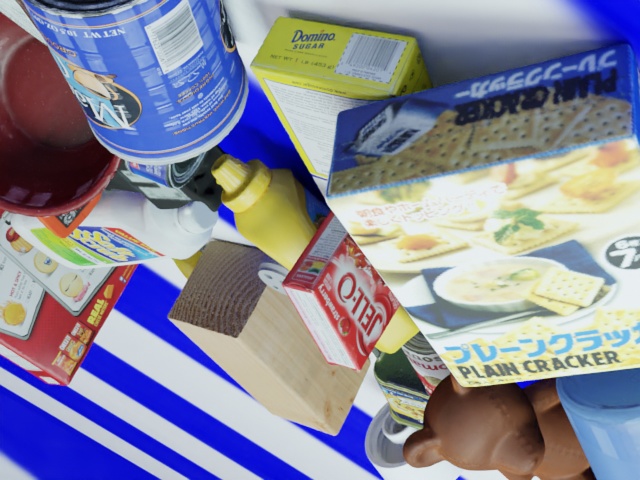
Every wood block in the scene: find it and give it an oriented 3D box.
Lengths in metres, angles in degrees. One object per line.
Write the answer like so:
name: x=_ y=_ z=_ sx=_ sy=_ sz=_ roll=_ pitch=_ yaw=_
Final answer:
wood block: x=-0.043 y=0.097 z=1.034 sx=0.091 sy=0.090 sz=0.206 roll=11 pitch=153 yaw=36

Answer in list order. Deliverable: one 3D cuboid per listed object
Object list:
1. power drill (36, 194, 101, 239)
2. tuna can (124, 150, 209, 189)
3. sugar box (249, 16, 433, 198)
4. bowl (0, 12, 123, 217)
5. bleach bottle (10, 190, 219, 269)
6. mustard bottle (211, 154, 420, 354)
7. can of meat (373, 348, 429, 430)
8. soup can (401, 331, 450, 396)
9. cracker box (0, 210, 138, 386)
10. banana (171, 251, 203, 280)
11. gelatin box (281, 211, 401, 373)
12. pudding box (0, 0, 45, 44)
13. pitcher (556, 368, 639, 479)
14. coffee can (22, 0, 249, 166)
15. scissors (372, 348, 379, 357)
power drill: x=-0.284 y=-0.089 z=0.905 sx=0.188 sy=0.057 sz=0.184 roll=35 pitch=169 yaw=23
tuna can: x=-0.096 y=-0.078 z=0.713 sx=0.034 sy=0.086 sz=0.086 roll=22 pitch=158 yaw=9
sugar box: x=0.033 y=-0.060 z=0.658 sx=0.093 sy=0.048 sz=0.176 roll=16 pitch=159 yaw=27
bowl: x=-0.201 y=-0.100 z=0.763 sx=0.162 sy=0.055 sz=0.162 roll=5 pitch=110 yaw=14
bleach bottle: x=-0.182 y=-0.021 z=0.975 sx=0.251 sy=0.068 sz=0.102 roll=-4 pitch=142 yaw=50
mustard bottle: x=-0.006 y=0.001 z=0.791 sx=0.191 sy=0.058 sz=0.096 roll=41 pitch=-164 yaw=-26
can of meat: x=0.106 y=0.140 z=0.999 sx=0.102 sy=0.057 sz=0.084 roll=14 pitch=152 yaw=29
soup can: x=0.104 y=0.086 z=0.867 sx=0.069 sy=0.068 sz=0.102 roll=14 pitch=154 yaw=31
cracker box: x=-0.312 y=0.026 z=1.090 sx=0.213 sy=0.164 sz=0.072 roll=39 pitch=153 yaw=-26
banana: x=-0.107 y=0.055 z=1.093 sx=0.070 sy=0.037 sz=0.198 roll=35 pitch=162 yaw=28
gelatin box: x=0.019 y=0.032 z=0.706 sx=0.030 sy=0.073 sz=0.089 roll=11 pitch=143 yaw=37
pudding box: x=-0.198 y=-0.169 z=0.650 sx=0.090 sy=0.039 sz=0.113 roll=35 pitch=175 yaw=1
pitcher: x=0.265 y=0.158 z=0.736 sx=0.242 sy=0.149 sz=0.145 roll=57 pitch=167 yaw=-29
coffee can: x=-0.103 y=-0.122 z=0.602 sx=0.103 sy=0.102 sz=0.140 roll=20 pitch=157 yaw=18
scissors: x=0.046 y=0.072 z=0.971 sx=0.096 sy=0.016 sz=0.201 roll=8 pitch=151 yaw=41
